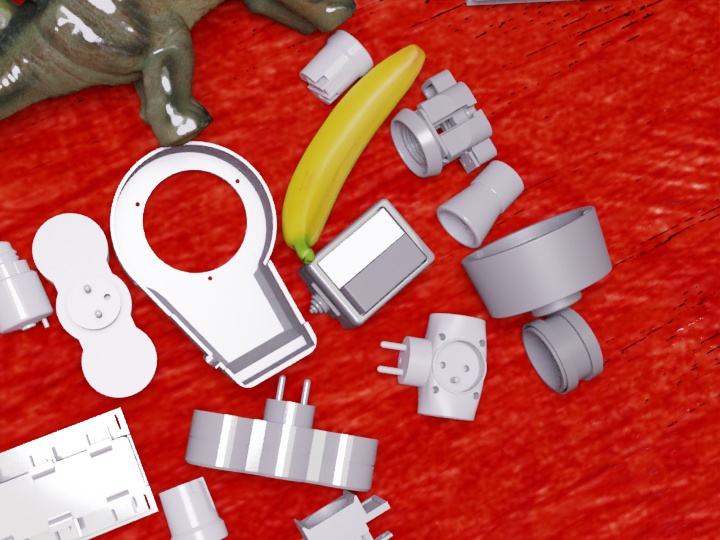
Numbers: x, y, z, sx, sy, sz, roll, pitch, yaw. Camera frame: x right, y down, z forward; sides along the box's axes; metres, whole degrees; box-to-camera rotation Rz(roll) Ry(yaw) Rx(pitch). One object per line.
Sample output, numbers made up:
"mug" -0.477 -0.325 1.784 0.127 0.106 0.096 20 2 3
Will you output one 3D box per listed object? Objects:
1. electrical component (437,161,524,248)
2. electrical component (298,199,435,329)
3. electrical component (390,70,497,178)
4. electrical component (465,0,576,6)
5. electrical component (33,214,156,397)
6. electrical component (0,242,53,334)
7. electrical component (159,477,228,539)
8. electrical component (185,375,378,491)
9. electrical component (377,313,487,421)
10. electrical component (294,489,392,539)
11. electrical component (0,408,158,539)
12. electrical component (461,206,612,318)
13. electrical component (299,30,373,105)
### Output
"electrical component" 0.098 -0.055 0.848 0.044 0.044 0.065 45 73 -3
"electrical component" 0.000 0.000 0.811 0.096 0.061 0.061 -41 92 -13
"electrical component" 0.061 -0.108 0.839 0.057 0.058 0.078 -31 90 -16
"electrical component" 0.148 -0.257 0.867 0.121 0.078 0.063 -6 55 -12
"electrical component" -0.189 0.025 0.765 0.052 0.074 0.138 -24 88 -13
"electrical component" -0.251 0.009 0.771 0.040 0.040 0.078 -24 88 -13
"electrical component" -0.122 0.177 0.778 0.040 0.040 0.046 -19 82 -13
"electrical component" -0.054 0.115 0.791 0.138 0.052 0.073 11 81 -10
"electrical component" 0.053 0.072 0.821 0.079 0.044 0.077 9 81 -10
"electrical component" -0.012 0.203 0.795 0.081 0.042 0.063 -29 91 -12
"electrical component" -0.212 0.155 0.750 0.121 0.063 0.078 -20 87 -13
"electrical component" 0.139 0.000 0.818 0.108 0.108 0.060 -25 94 -13
"electrical component" -0.019 -0.157 0.838 0.040 0.040 0.046 44 83 -3
